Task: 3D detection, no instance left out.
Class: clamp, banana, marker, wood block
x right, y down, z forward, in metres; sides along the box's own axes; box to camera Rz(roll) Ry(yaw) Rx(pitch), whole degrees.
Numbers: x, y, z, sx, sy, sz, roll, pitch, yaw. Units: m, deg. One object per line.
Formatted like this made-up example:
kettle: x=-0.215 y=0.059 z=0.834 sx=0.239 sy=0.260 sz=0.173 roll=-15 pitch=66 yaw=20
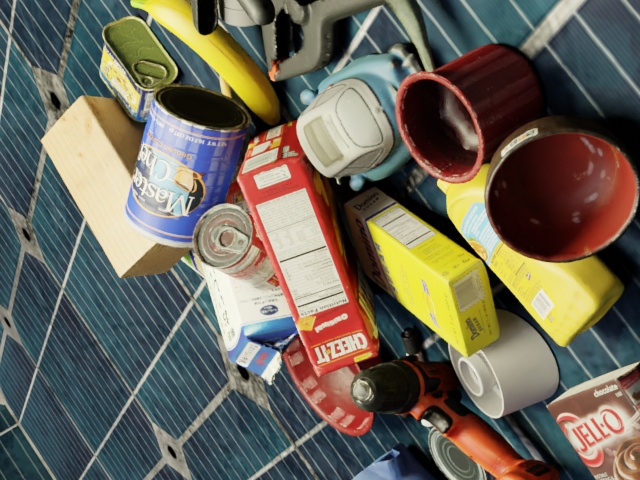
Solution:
clamp: x=-0.106 y=-0.264 z=0.968 sx=0.120 sy=0.039 sz=0.171 roll=-10 pitch=105 yaw=52
banana: x=-0.101 y=-0.187 z=1.076 sx=0.197 sy=0.037 sz=0.070 roll=42 pitch=172 yaw=-21
clamp: x=-0.016 y=-0.227 z=0.971 sx=0.164 sy=0.036 sz=0.210 roll=53 pitch=148 yaw=9
marker: x=0.107 y=0.146 z=1.141 sx=0.020 sy=0.020 sz=0.121 roll=18 pitch=130 yaw=50
wood block: x=-0.237 y=-0.065 z=1.294 sx=0.090 sy=0.090 sz=0.206 roll=-41 pitch=73 yaw=26

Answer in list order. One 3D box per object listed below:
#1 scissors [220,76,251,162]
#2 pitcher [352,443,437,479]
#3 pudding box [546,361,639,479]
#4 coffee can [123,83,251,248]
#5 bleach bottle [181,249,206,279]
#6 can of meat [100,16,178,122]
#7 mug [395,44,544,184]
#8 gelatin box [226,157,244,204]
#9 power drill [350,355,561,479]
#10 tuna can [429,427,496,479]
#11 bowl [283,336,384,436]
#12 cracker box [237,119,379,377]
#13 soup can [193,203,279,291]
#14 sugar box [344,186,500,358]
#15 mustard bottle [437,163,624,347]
scissors: x=-0.081 y=-0.087 z=1.153 sx=0.096 sy=0.016 sz=0.202 roll=121 pitch=137 yaw=-70
pitcher: x=0.129 y=0.360 z=1.195 sx=0.243 sy=0.145 sz=0.149 roll=41 pitch=-179 yaw=24
pudding box: x=0.255 y=0.159 z=0.905 sx=0.090 sy=0.039 sz=0.114 roll=56 pitch=150 yaw=7
coffee can: x=-0.139 y=-0.077 z=1.109 sx=0.103 sy=0.102 sz=0.140 roll=38 pitch=122 yaw=32
bleach bottle: x=-0.115 y=0.018 z=1.323 sx=0.251 sy=0.068 sz=0.103 roll=38 pitch=145 yaw=29
can of meat: x=-0.221 y=-0.203 z=1.288 sx=0.102 sy=0.057 sz=0.084 roll=54 pitch=152 yaw=12
mug: x=0.115 y=-0.097 z=0.842 sx=0.093 sy=0.081 sz=0.117 roll=54 pitch=150 yaw=9
gelatin box: x=-0.105 y=-0.083 z=1.200 sx=0.089 sy=0.073 sz=0.030 roll=41 pitch=148 yaw=29
power drill: x=0.127 y=0.183 z=1.006 sx=0.188 sy=0.184 sz=0.057 roll=44 pitch=108 yaw=25
tuna can: x=0.155 y=0.223 z=1.122 sx=0.086 sy=0.033 sz=0.086 roll=37 pitch=144 yaw=33
bowl: x=0.024 y=0.143 z=1.226 sx=0.162 sy=0.055 sz=0.162 roll=38 pitch=144 yaw=34
cracker box: x=-0.007 y=0.001 z=1.056 sx=0.164 sy=0.072 sz=0.213 roll=-87 pitch=-24 yaw=-71
soup can: x=-0.078 y=0.010 z=1.110 sx=0.069 sy=0.068 sz=0.102 roll=41 pitch=-177 yaw=29
sugar box: x=0.091 y=0.026 z=0.991 sx=0.176 sy=0.048 sz=0.093 roll=36 pitch=151 yaw=50
mustard bottle: x=0.160 y=-0.006 z=0.880 sx=0.192 sy=0.058 sz=0.096 roll=49 pitch=162 yaw=17
